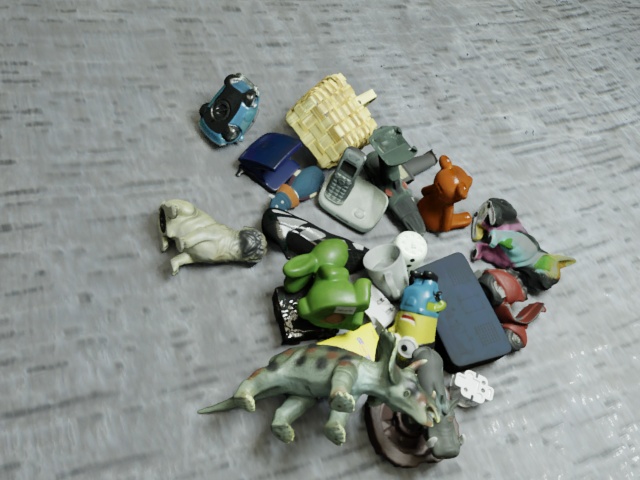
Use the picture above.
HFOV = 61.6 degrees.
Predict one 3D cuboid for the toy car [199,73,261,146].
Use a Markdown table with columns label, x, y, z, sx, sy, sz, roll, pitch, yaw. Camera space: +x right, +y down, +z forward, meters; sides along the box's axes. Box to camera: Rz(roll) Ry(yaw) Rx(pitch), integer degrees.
| label | x | y | z | sx | sy | sz | roll | pitch | yaw |
| --- | --- | --- | --- | --- | --- | --- | --- | --- | --- |
| toy car | -0.192 | -0.292 | 1.221 | 0.109 | 0.103 | 0.161 | 42 | 104 | 16 |

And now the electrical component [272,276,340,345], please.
| label | x | y | z | sx | sy | sz | roll | pitch | yaw |
| --- | --- | --- | --- | --- | --- | --- | --- | --- | --- |
| electrical component | -0.032 | 0.132 | 1.056 | 0.115 | 0.058 | 0.134 | -6 | 63 | -19 |

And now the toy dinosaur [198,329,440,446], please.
| label | x | y | z | sx | sy | sz | roll | pitch | yaw |
| --- | --- | --- | --- | --- | --- | --- | --- | --- | --- |
| toy dinosaur | -0.007 | 0.234 | 0.910 | 0.405 | 0.131 | 0.192 | -1 | 26 | 27 |

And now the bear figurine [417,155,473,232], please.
| label | x | y | z | sx | sy | sz | roll | pitch | yaw |
| --- | --- | --- | --- | --- | --- | --- | --- | --- | --- |
| bear figurine | 0.291 | -0.103 | 1.190 | 0.132 | 0.195 | 0.120 | -18 | 64 | -24 |

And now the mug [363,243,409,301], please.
| label | x | y | z | sx | sy | sz | roll | pitch | yaw |
| --- | --- | --- | --- | --- | --- | --- | --- | --- | --- |
| mug | 0.146 | 0.077 | 1.093 | 0.081 | 0.107 | 0.110 | -25 | 34 | 5 |

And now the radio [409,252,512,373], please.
| label | x | y | z | sx | sy | sz | roll | pitch | yaw |
| --- | --- | --- | --- | --- | --- | --- | --- | --- | --- |
| radio | 0.279 | 0.150 | 1.107 | 0.131 | 0.073 | 0.230 | -17 | 65 | -11 |

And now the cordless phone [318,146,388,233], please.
| label | x | y | z | sx | sy | sz | roll | pitch | yaw |
| --- | --- | --- | --- | --- | --- | --- | --- | --- | --- |
| cordless phone | 0.087 | -0.115 | 1.151 | 0.147 | 0.184 | 0.089 | 32 | 54 | 5 |

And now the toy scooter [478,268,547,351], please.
| label | x | y | z | sx | sy | sz | roll | pitch | yaw |
| --- | --- | --- | --- | --- | --- | --- | --- | --- | --- |
| toy scooter | 0.417 | 0.134 | 1.147 | 0.135 | 0.075 | 0.183 | -23 | 91 | -21 |

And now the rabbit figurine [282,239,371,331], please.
| label | x | y | z | sx | sy | sz | roll | pitch | yaw |
| --- | --- | --- | --- | --- | --- | --- | --- | --- | --- |
| rabbit figurine | 0.010 | 0.076 | 1.012 | 0.159 | 0.121 | 0.170 | -2 | 53 | -2 |

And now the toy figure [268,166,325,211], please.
| label | x | y | z | sx | sy | sz | roll | pitch | yaw |
| --- | --- | --- | --- | --- | --- | --- | --- | --- | --- |
| toy figure | -0.055 | -0.105 | 1.183 | 0.064 | 0.057 | 0.154 | 42 | 65 | 18 |

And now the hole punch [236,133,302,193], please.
| label | x | y | z | sx | sy | sz | roll | pitch | yaw |
| --- | --- | --- | --- | --- | --- | --- | --- | --- | --- |
| hole punch | -0.110 | -0.185 | 1.198 | 0.116 | 0.092 | 0.142 | 34 | 62 | 10 |

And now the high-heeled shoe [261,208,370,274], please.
| label | x | y | z | sx | sy | sz | roll | pitch | yaw |
| --- | --- | --- | --- | --- | --- | --- | --- | --- | --- |
| high-heeled shoe | -0.002 | -0.003 | 1.136 | 0.249 | 0.086 | 0.145 | 6 | 41 | -29 |

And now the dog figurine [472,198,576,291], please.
| label | x | y | z | sx | sy | sz | roll | pitch | yaw |
| --- | --- | --- | --- | --- | --- | --- | --- | --- | --- |
| dog figurine | 0.464 | 0.014 | 1.225 | 0.219 | 0.108 | 0.191 | 19 | 56 | -9 |

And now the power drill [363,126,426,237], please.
| label | x | y | z | sx | sy | sz | roll | pitch | yaw |
| --- | --- | --- | --- | --- | --- | --- | --- | --- | --- |
| power drill | 0.169 | -0.135 | 1.173 | 0.086 | 0.207 | 0.232 | -29 | 61 | -3 |

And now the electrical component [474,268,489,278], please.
| label | x | y | z | sx | sy | sz | roll | pitch | yaw |
| --- | --- | --- | --- | --- | --- | --- | --- | --- | --- |
| electrical component | 0.356 | 0.102 | 1.192 | 0.094 | 0.021 | 0.063 | -29 | 73 | -27 |

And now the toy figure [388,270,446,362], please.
| label | x | y | z | sx | sy | sz | roll | pitch | yaw |
| --- | --- | --- | --- | --- | --- | --- | --- | --- | --- |
| toy figure | 0.193 | 0.151 | 1.038 | 0.089 | 0.082 | 0.180 | 17 | 83 | -16 |

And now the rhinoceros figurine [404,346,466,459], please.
| label | x | y | z | sx | sy | sz | roll | pitch | yaw |
| --- | --- | --- | --- | --- | --- | --- | --- | --- | --- |
| rhinoceros figurine | 0.201 | 0.282 | 0.935 | 0.073 | 0.112 | 0.190 | 4 | 54 | -13 |

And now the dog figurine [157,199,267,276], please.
| label | x | y | z | sx | sy | sz | roll | pitch | yaw |
| --- | --- | --- | --- | --- | --- | --- | --- | --- | --- |
| dog figurine | -0.216 | -0.019 | 1.082 | 0.190 | 0.121 | 0.172 | -7 | 66 | -34 |

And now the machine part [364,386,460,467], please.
| label | x | y | z | sx | sy | sz | roll | pitch | yaw |
| --- | --- | --- | --- | --- | --- | --- | --- | --- | --- |
| machine part | 0.167 | 0.332 | 0.996 | 0.179 | 0.056 | 0.179 | 6 | 61 | -11 |

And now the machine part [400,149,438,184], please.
| label | x | y | z | sx | sy | sz | roll | pitch | yaw |
| --- | --- | --- | --- | --- | --- | --- | --- | --- | --- |
| machine part | 0.226 | -0.180 | 1.310 | 0.139 | 0.039 | 0.084 | -27 | 63 | -24 |
